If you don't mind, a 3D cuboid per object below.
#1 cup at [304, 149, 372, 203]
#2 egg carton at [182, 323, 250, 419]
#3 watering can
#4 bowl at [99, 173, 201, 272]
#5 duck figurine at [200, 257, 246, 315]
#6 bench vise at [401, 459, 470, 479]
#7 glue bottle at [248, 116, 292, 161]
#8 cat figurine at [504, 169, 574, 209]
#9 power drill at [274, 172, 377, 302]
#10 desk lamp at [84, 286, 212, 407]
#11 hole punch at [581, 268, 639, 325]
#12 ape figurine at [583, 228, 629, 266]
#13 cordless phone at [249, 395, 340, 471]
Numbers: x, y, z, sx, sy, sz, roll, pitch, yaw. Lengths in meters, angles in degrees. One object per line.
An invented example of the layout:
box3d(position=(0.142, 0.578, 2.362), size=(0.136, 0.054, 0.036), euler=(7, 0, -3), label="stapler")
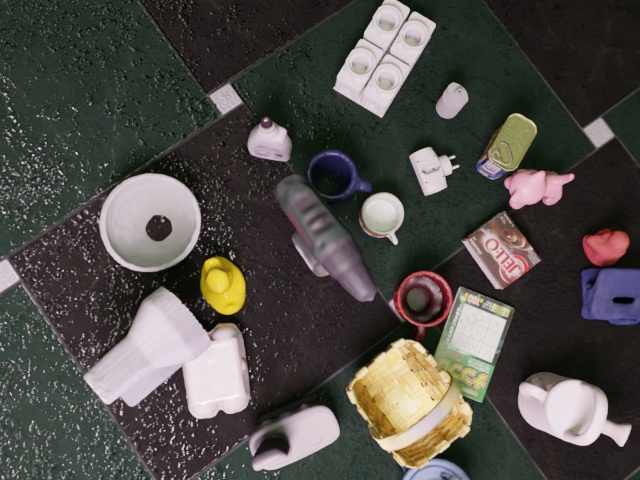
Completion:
box3d(position=(0.030, -0.100, 0.999), size=(0.118, 0.095, 0.092), euler=(15, 82, -1), label="cup")
box3d(position=(-0.174, 0.218, 0.961), size=(0.107, 0.069, 0.150), euler=(-10, 84, -4), label="egg carton")
box3d(position=(0.413, 0.275, 0.926), size=(0.173, 0.194, 0.101), euler=(4, 83, -3), label="watering can")
box3d(position=(-0.282, -0.026, 0.981), size=(0.167, 0.074, 0.167), euler=(0, 83, -3), label="bowl")
box3d(position=(-0.167, 0.076, 0.970), size=(0.077, 0.086, 0.104), euler=(-22, 85, -6), label="duck figurine")
box3d(position=(0.210, 0.433, 0.882), size=(0.121, 0.219, 0.207), euler=(-43, 87, -7), label="bench vise")
box3d(position=(-0.085, -0.175, 0.961), size=(0.078, 0.173, 0.037), euler=(12, 82, -2), label="glue bottle")
box3d(position=(0.381, -0.096, 1.008), size=(0.128, 0.117, 0.067), euler=(-11, 84, -4), label="cat figurine")
box3d(position=(0.009, 0.003, 0.928), size=(0.075, 0.208, 0.229), euler=(-35, 86, -6), label="power drill")
box3d(position=(-0.266, 0.175, 0.888), size=(0.203, 0.213, 0.118), euler=(-42, 87, -7), label="desk lamp")
box3d(position=(0.527, 0.098, 1.007), size=(0.108, 0.091, 0.101), euler=(2, 83, -3), label="hole punch")
box3d(position=(0.515, 0.007, 1.016), size=(0.078, 0.092, 0.076), euler=(15, 82, -1), label="ape figurine")
box3d(position=(-0.040, 0.316, 0.899), size=(0.147, 0.185, 0.094), euler=(-26, 85, -6), label="cordless phone")
